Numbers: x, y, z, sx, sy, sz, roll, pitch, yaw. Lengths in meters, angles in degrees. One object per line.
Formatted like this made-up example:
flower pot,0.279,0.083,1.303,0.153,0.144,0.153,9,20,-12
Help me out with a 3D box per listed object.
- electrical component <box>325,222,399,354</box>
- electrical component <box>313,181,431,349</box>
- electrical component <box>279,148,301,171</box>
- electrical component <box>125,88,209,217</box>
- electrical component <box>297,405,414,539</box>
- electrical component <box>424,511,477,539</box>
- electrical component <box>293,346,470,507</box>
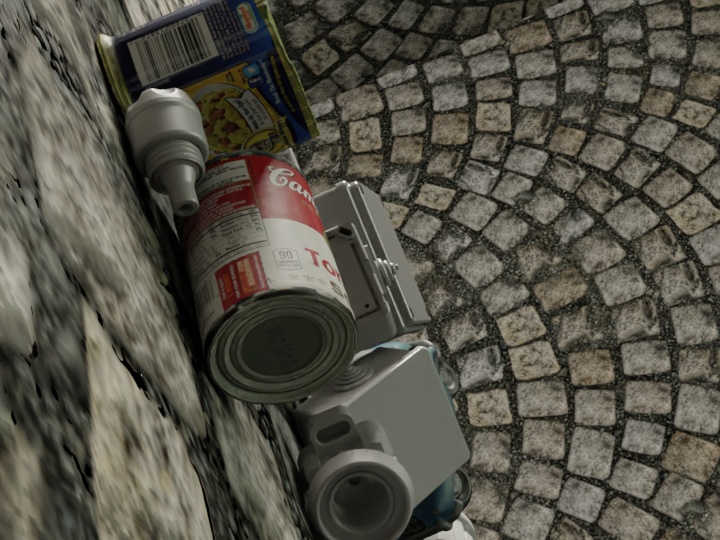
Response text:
electrical component,-0.021,0.019,0.628,0.061,0.096,0.061,70,-3,-70
electrical component,0.000,0.000,0.757,0.109,0.056,0.108,12,56,-80
electrical component,-0.074,-0.063,0.833,0.061,0.062,0.096,69,-1,-62
electrical component,-0.084,-0.051,0.481,0.035,0.035,0.061,67,2,-58
electrical component,-0.002,0.120,0.590,0.057,0.058,0.078,-126,-167,-78
electrical component,0.055,0.227,0.845,0.051,0.080,0.080,-97,166,-69
electrical component,0.013,0.106,0.698,0.048,0.100,0.099,2,-60,52
